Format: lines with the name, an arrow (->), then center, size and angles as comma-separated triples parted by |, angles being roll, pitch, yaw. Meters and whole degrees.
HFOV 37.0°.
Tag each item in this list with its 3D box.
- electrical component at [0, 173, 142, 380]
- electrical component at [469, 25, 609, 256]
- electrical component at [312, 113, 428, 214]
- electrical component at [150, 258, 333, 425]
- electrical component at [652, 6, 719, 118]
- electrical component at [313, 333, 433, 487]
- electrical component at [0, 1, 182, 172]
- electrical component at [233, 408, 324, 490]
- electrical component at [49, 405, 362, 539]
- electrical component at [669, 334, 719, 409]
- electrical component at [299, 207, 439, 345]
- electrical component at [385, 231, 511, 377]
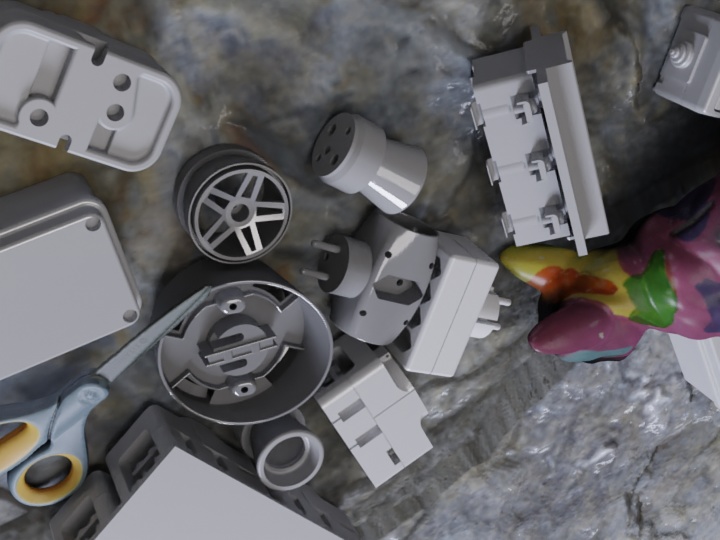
electrical component -> -0.182, 0.007, 0.573 | 0.113, 0.057, 0.078 | -23, 123, -14
electrical component -> 0.110, -0.077, 0.666 | 0.063, 0.078, 0.121 | -12, 124, 14
electrical component -> 0.005, -0.063, 0.637 | 0.055, 0.045, 0.045 | 24, 103, -33
electrical component -> -0.074, 0.041, 0.640 | 0.099, 0.064, 0.099 | -12, 120, -21
electrical component -> 0.247, -0.132, 0.711 | 0.096, 0.061, 0.061 | 7, 111, -29
electrical component -> 0.007, 0.089, 0.712 | 0.056, 0.050, 0.089 | -34, 125, -6
electrical component -> -0.145, -0.093, 0.538 | 0.095, 0.059, 0.053 | 17, 106, -32
electrical component -> -0.053, 0.107, 0.689 | 0.045, 0.055, 0.045 | -11, 119, -21
electrical component -> -0.093, 0.175, 0.701 | 0.105, 0.060, 0.186 | -49, 125, 4
electrical component -> 0.286, 0.046, 0.824 | 0.078, 0.057, 0.113 | -34, 125, -7
electrical component -> 0.000, 0.000, 0.667 | 0.079, 0.043, 0.077 | 14, 108, -31
electrical component -> 0.066, 0.024, 0.710 | 0.076, 0.047, 0.083 | 11, 110, -30
